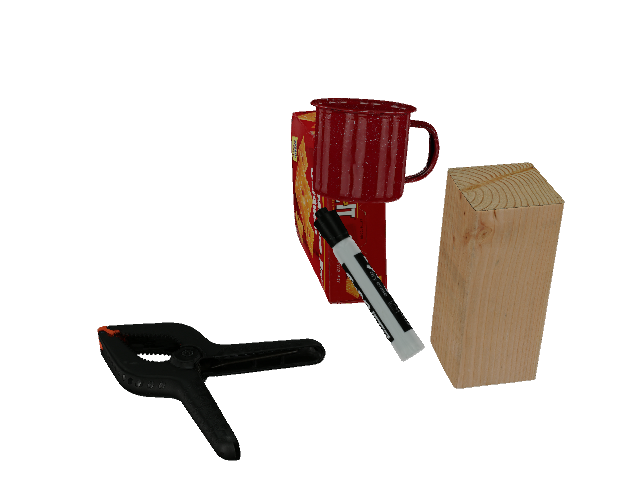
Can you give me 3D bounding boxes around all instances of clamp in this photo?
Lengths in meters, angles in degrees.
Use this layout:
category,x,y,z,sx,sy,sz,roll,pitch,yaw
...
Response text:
category,x,y,z,sx,sy,sz,roll,pitch,yaw
clamp,-0.111,0.114,0.982,0.210,0.036,0.164,19,36,30

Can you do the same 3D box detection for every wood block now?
category,x,y,z,sx,sy,sz,roll,pitch,yaw
wood block,0.171,0.036,1.066,0.090,0.206,0.090,-5,31,-11

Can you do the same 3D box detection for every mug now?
category,x,y,z,sx,sy,sz,roll,pitch,yaw
mug,0.047,-0.079,0.941,0.117,0.081,0.093,1,14,-11

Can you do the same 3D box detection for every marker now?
category,x,y,z,sx,sy,sz,roll,pitch,yaw
marker,0.032,0.028,0.741,0.020,0.121,0.020,-31,-11,-7

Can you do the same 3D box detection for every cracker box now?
category,x,y,z,sx,sy,sz,roll,pitch,yaw
cracker box,0.017,-0.044,1.172,0.072,0.164,0.214,-5,19,-8
